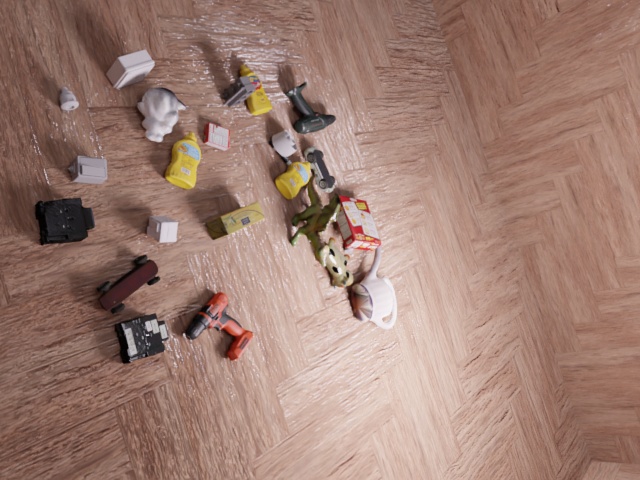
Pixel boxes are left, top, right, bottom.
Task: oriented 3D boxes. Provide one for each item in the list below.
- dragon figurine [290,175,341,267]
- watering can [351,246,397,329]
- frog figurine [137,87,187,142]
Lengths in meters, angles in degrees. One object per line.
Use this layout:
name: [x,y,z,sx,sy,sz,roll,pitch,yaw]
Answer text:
dragon figurine: [0.006,-0.096,1.902,0.121,0.240,0.417,20,64,-33]
watering can: [0.214,0.194,2.079,0.225,0.103,0.349,-7,82,-44]
frog figurine: [-0.511,-0.394,1.612,0.137,0.120,0.162,25,64,3]
